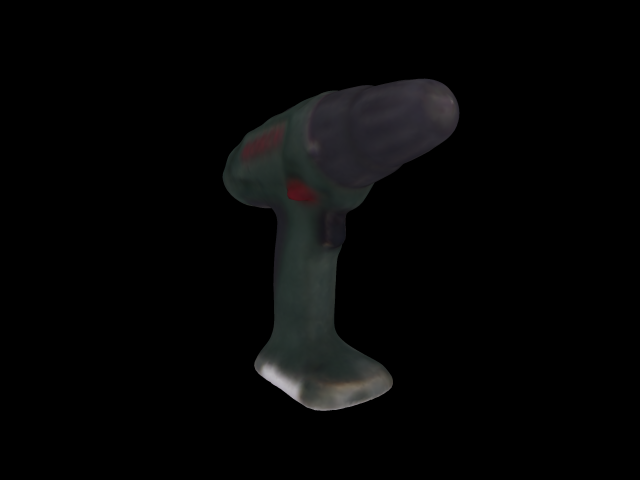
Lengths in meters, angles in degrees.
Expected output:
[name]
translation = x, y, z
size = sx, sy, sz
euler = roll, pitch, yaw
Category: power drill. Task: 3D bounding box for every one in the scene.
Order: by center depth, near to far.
[power drill]
translation = 0.004, 0.001, 0.400
size = 0.076, 0.208, 0.228
euler = -8, 14, -34
